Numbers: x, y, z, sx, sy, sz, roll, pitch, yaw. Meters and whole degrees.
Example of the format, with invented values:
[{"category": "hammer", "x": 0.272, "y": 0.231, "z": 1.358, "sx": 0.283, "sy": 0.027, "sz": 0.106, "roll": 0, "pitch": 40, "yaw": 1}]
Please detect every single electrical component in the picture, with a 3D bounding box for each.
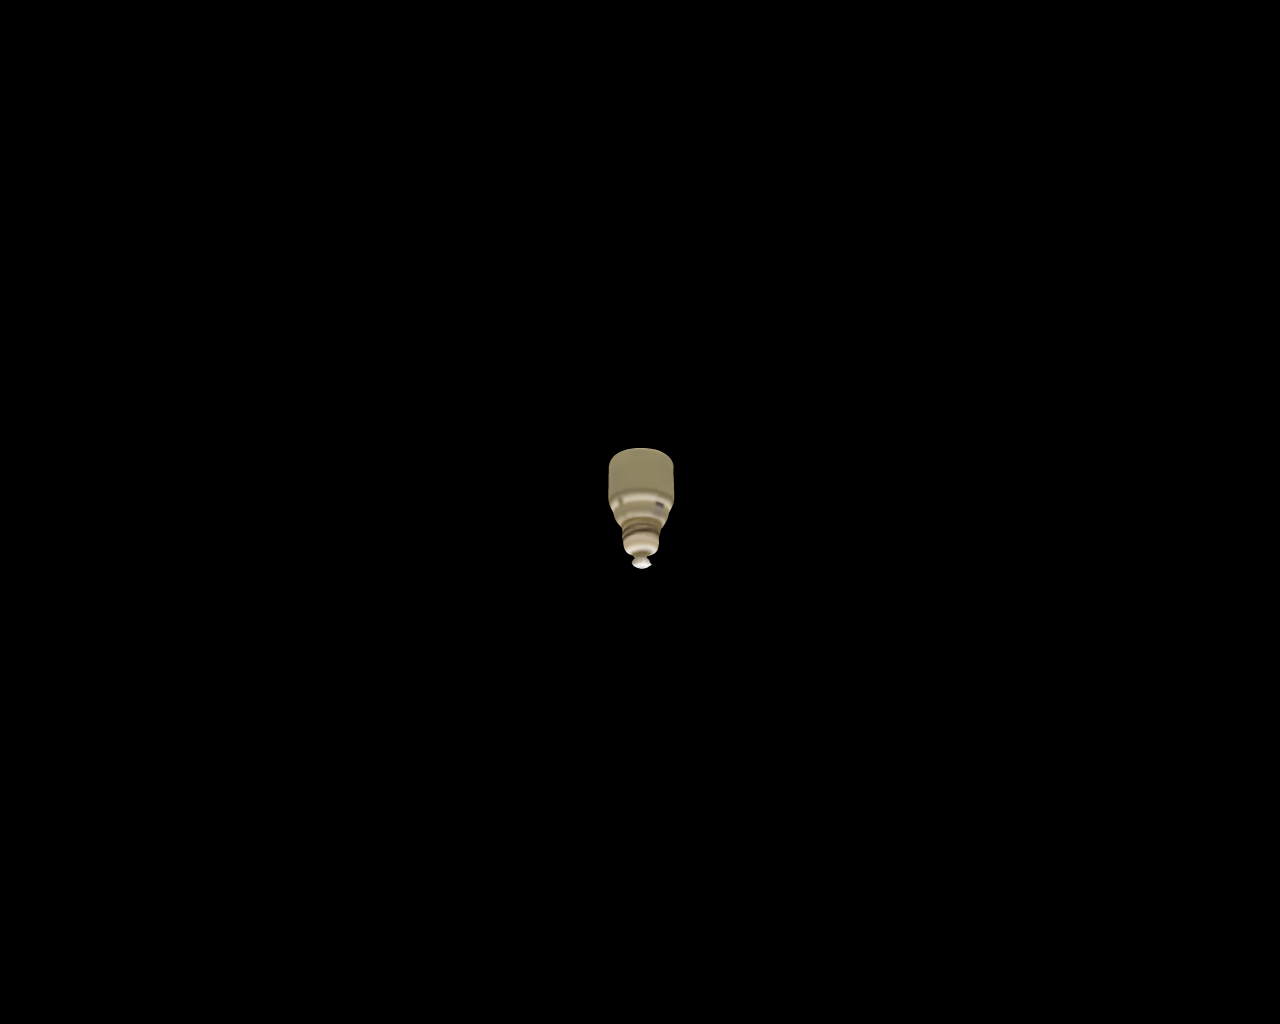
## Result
[{"category": "electrical component", "x": 0.001, "y": -0.003, "z": 0.650, "sx": 0.040, "sy": 0.078, "sz": 0.040, "roll": 0, "pitch": -24, "yaw": 0}]
